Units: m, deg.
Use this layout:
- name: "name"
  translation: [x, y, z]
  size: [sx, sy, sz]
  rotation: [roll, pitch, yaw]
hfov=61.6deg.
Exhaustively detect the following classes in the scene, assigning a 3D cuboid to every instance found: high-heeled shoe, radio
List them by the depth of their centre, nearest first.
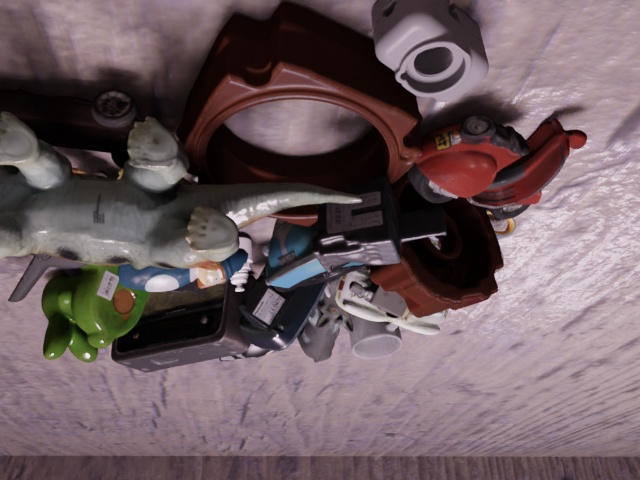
- name: "radio"
  translation: [-0.214, 0.122, 0.835]
  size: [0.230, 0.131, 0.073]
  rotation: [-16, 148, 23]
- name: "high-heeled shoe"
  translation: [-0.115, 0.168, 0.936]
  size: [0.145, 0.086, 0.248]
  rotation: [-4, 173, 5]

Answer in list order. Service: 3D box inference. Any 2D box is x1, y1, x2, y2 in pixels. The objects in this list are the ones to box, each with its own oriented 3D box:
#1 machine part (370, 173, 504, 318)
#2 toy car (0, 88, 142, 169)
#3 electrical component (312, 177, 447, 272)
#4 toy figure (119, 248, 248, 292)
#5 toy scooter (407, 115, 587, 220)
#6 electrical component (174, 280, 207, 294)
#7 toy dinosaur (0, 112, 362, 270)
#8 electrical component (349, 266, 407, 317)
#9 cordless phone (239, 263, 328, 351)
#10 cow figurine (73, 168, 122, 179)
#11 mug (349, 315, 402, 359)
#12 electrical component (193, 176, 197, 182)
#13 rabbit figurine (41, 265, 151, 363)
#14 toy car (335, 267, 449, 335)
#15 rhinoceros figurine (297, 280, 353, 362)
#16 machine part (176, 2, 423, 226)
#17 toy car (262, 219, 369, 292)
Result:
- name: "machine part"
  translation: [0.124, -0.002, 0.596]
  size: [0.179, 0.179, 0.056]
  rotation: [17, 149, -28]
- name: "toy car"
  translation: [-0.252, -0.115, 0.509]
  size: [0.202, 0.053, 0.089]
  rotation: [6, 153, -3]
- name: "electrical component"
  translation: [0.054, -0.015, 0.500]
  size: [0.119, 0.075, 0.047]
  rotation: [-7, 149, 18]
- name: "toy figure"
  translation: [-0.166, 0.034, 0.666]
  size: [0.154, 0.057, 0.064]
  rotation: [-2, 174, -11]
- name: "toy scooter"
  translation: [0.190, -0.083, 0.558]
  size: [0.184, 0.075, 0.135]
  rotation: [14, 146, -30]
- name: "electrical component"
  translation: [-0.205, 0.028, 0.750]
  size: [0.115, 0.058, 0.134]
  rotation: [12, 146, -18]
- name: "toy dinosaur"
  translation: [-0.183, -0.026, 0.480]
  size: [0.405, 0.131, 0.192]
  rotation: [9, 173, -11]
- name: "electrical component"
  translation: [0.099, 0.058, 0.701]
  size: [0.102, 0.078, 0.045]
  rotation: [33, 176, -19]
- name: "cordless phone"
  translation: [-0.064, 0.101, 0.804]
  size: [0.089, 0.146, 0.184]
  rotation: [31, 155, 0]
- name: "cow figurine"
  translation: [-0.220, -0.041, 0.623]
  size: [0.167, 0.068, 0.098]
  rotation: [16, 168, -24]
- name: "mug"
  translation: [0.088, 0.122, 0.869]
  size: [0.081, 0.107, 0.109]
  rotation: [10, 137, -23]
- name: "electrical component"
  translation: [-0.097, -0.065, 0.629]
  size: [0.063, 0.021, 0.094]
  rotation: [-26, 142, 36]
- name: "rabbit figurine"
  translation: [-0.349, 0.102, 0.805]
  size: [0.170, 0.159, 0.121]
  rotation: [-3, 163, 33]
- name: "toy car"
  translation: [0.111, 0.086, 0.773]
  size: [0.201, 0.073, 0.056]
  rotation: [18, 178, -29]
- name: "rhinoceros figurine"
  translation: [0.011, 0.112, 0.842]
  size: [0.073, 0.112, 0.190]
  rotation: [12, 127, -13]
- name: "machine part"
  translation: [-0.021, -0.101, 0.510]
  size: [0.201, 0.087, 0.201]
  rotation: [16, 144, -26]
- name: "toy car"
  translation: [-0.001, -0.002, 0.656]
  size: [0.109, 0.103, 0.161]
  rotation: [-26, 170, 33]
